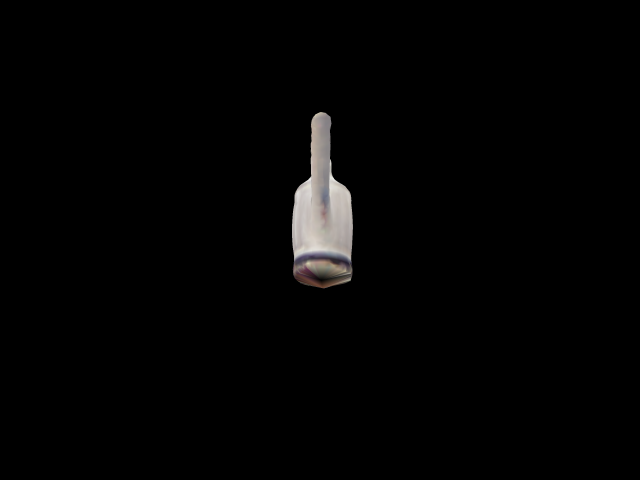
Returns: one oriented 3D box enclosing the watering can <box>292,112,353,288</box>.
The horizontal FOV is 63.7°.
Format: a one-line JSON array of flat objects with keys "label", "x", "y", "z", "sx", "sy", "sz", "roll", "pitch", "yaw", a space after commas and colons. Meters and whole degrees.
[{"label": "watering can", "x": 0.003, "y": -0.043, "z": 0.850, "sx": 0.104, "sy": 0.228, "sz": 0.342, "roll": -1, "pitch": -18, "yaw": 3}]
